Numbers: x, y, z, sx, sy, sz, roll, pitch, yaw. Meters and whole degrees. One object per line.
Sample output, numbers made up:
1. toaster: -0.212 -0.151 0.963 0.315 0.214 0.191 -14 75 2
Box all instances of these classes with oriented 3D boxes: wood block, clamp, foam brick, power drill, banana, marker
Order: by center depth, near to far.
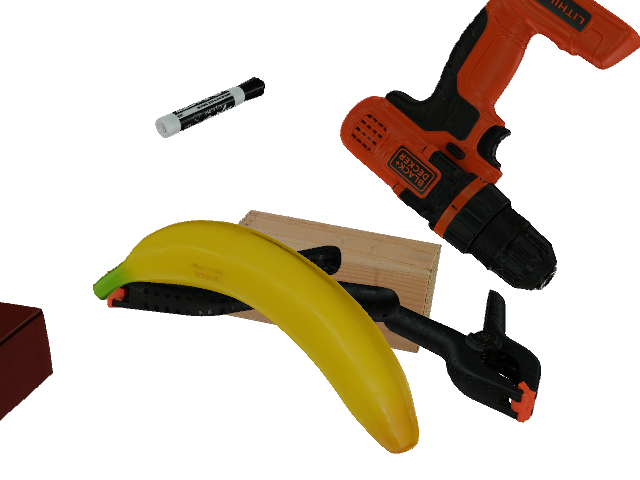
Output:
1. banana: -0.026 0.036 0.553 0.198 0.070 0.037 25 9 23
2. foam brick: -0.225 0.082 0.711 0.053 0.051 0.078 7 29 23
3. power drill: 0.129 -0.083 0.728 0.184 0.188 0.057 41 14 13
4. clamp: -0.052 0.035 0.804 0.209 0.036 0.165 -3 12 -21
5. clamp: 0.145 0.093 0.930 0.120 0.039 0.172 -17 37 -24
6. marker: -0.099 -0.125 0.989 0.120 0.020 0.020 -30 18 -34
7. wood block: 0.011 0.040 1.097 0.206 0.091 0.090 11 22 10
